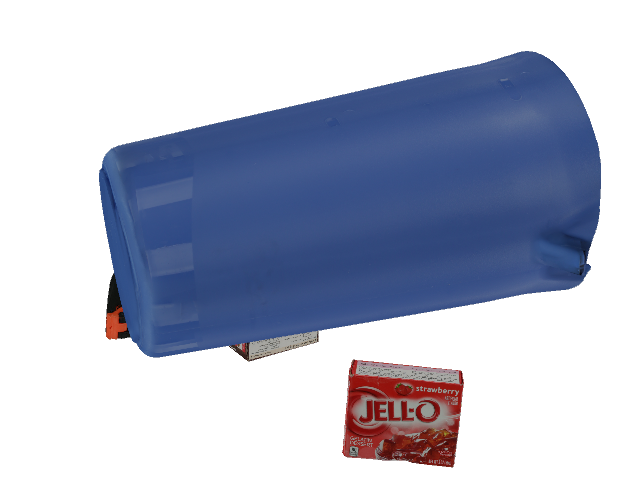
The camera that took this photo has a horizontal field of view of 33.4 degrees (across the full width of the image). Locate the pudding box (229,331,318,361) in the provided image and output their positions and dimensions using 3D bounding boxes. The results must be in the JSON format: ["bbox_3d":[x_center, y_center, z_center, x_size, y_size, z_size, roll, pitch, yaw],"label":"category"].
[{"bbox_3d":[-0.071,0.116,1.415,0.113,0.039,0.090,-15,25,-31],"label":"pudding box"}]

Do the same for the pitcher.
[{"bbox_3d":[0.010,-0.021,0.568,0.242,0.145,0.149,-11,-7,-14],"label":"pitcher"}]

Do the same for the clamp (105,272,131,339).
[{"bbox_3d":[-0.141,0.030,1.023,0.165,0.036,0.209,27,36,27],"label":"clamp"}]

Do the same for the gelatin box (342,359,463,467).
[{"bbox_3d":[0.064,0.136,0.835,0.089,0.073,0.030,5,19,4],"label":"gelatin box"}]
